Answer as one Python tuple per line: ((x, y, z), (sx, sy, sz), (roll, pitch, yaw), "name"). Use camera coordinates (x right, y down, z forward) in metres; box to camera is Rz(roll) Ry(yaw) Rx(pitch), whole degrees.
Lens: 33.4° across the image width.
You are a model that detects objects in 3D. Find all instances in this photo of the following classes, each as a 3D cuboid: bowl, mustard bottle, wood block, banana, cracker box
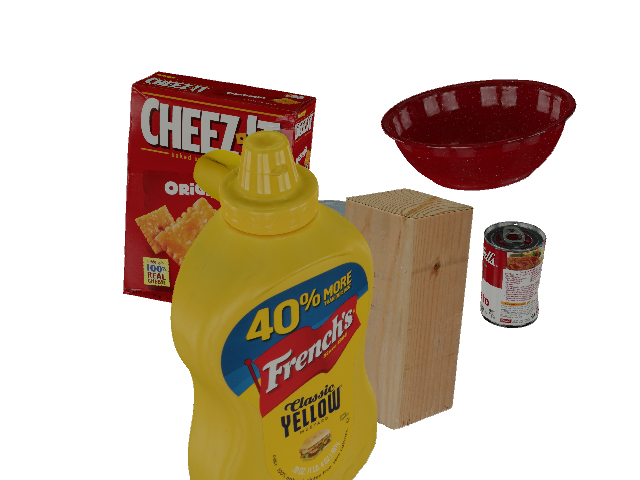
((0.135, -0.085, 0.901), (0.162, 0.055, 0.162), (-8, 25, 4), "bowl")
((-0.019, 0.038, 0.478), (0.096, 0.192, 0.058), (-23, 39, -28), "mustard bottle")
((0.078, 0.063, 1.031), (0.090, 0.206, 0.090), (-11, 21, -43), "wood block")
((-0.057, -0.038, 0.783), (0.069, 0.037, 0.198), (37, -5, -33), "banana")
((-0.100, -0.040, 1.020), (0.164, 0.214, 0.072), (11, 22, 12), "cracker box")

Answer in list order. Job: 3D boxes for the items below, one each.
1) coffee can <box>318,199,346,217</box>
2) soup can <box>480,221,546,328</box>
((0.014, 0.027, 1.478), (0.103, 0.140, 0.103), (3, 24, -1), "coffee can")
((0.216, 0.038, 1.200), (0.068, 0.102, 0.068), (-1, 29, 1), "soup can")
